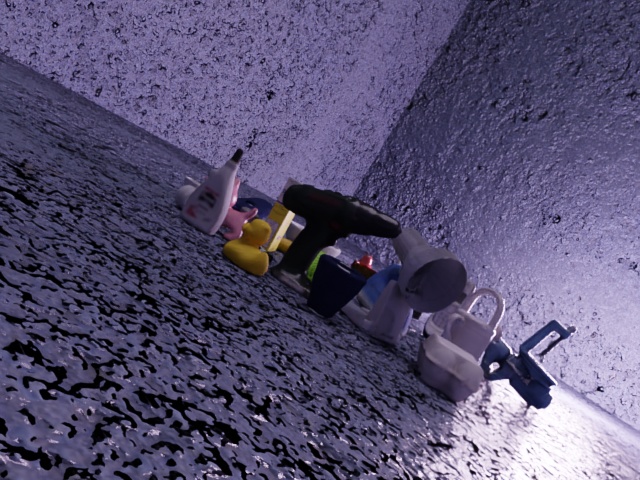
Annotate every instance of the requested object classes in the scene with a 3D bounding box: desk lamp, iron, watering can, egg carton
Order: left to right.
[{"bbox_3d":[0.180,0.125,1.325,0.119,0.141,0.258,30,4,-13],"label":"iron"},{"bbox_3d":[0.153,0.087,1.079,0.118,0.213,0.202,29,4,-30],"label":"desk lamp"},{"bbox_3d":[0.220,0.219,0.986,0.107,0.069,0.150,31,4,3],"label":"egg carton"},{"bbox_3d":[0.348,0.198,1.299,0.100,0.194,0.173,33,4,30],"label":"watering can"}]

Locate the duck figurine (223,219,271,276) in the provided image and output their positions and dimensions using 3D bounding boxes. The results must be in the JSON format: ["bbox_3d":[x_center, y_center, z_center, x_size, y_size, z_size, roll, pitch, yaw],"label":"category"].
[{"bbox_3d":[-0.115,0.006,1.000,0.078,0.086,0.104,28,5,-41],"label":"duck figurine"}]

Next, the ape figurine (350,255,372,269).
[{"bbox_3d":[0.135,0.089,1.799,0.078,0.092,0.076,31,4,-4],"label":"ape figurine"}]

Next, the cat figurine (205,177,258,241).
[{"bbox_3d":[-0.190,-0.072,1.183,0.127,0.117,0.067,31,4,6],"label":"cat figurine"}]

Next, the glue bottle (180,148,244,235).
[{"bbox_3d":[-0.194,-0.099,1.091,0.078,0.173,0.037,31,4,8],"label":"glue bottle"}]

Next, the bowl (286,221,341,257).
[{"bbox_3d":[-0.031,0.018,1.571,0.167,0.074,0.167,31,4,-2],"label":"bowl"}]

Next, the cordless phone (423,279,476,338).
[{"bbox_3d":[0.363,0.200,1.454,0.147,0.185,0.094,32,4,14],"label":"cordless phone"}]

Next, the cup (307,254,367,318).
[{"bbox_3d":[0.025,0.086,0.994,0.091,0.095,0.118,33,4,25],"label":"cup"}]

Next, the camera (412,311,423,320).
[{"bbox_3d":[0.244,0.162,1.643,0.136,0.101,0.143,32,4,11],"label":"camera"}]

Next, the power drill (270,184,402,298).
[{"bbox_3d":[0.010,0.004,1.078,0.229,0.208,0.076,32,4,14],"label":"power drill"}]

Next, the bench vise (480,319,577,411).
[{"bbox_3d":[0.499,0.268,1.373,0.207,0.219,0.121,31,4,2],"label":"bench vise"}]

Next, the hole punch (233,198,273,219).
[{"bbox_3d":[-0.181,-0.073,1.450,0.101,0.091,0.108,28,5,-40],"label":"hole punch"}]
